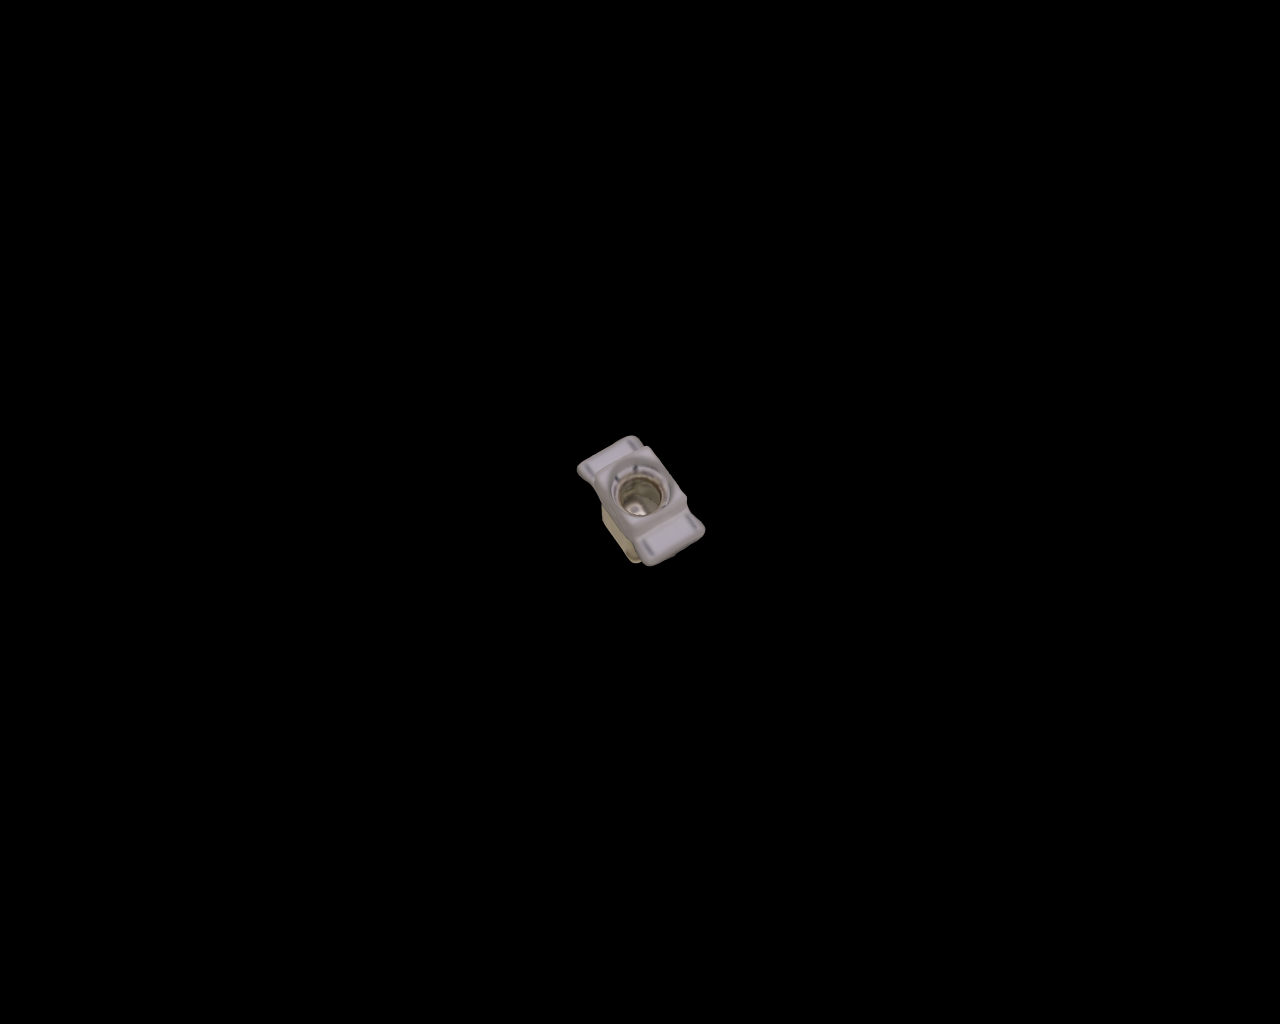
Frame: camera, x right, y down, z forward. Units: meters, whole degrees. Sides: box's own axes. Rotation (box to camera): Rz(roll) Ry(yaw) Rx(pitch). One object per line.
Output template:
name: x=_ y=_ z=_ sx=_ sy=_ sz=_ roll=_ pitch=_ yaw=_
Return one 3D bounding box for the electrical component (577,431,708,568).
electrical component: x=0.001 y=-0.003 z=0.650 sx=0.042 sy=0.081 sz=0.063 roll=-29 pitch=-24 yaw=-14
